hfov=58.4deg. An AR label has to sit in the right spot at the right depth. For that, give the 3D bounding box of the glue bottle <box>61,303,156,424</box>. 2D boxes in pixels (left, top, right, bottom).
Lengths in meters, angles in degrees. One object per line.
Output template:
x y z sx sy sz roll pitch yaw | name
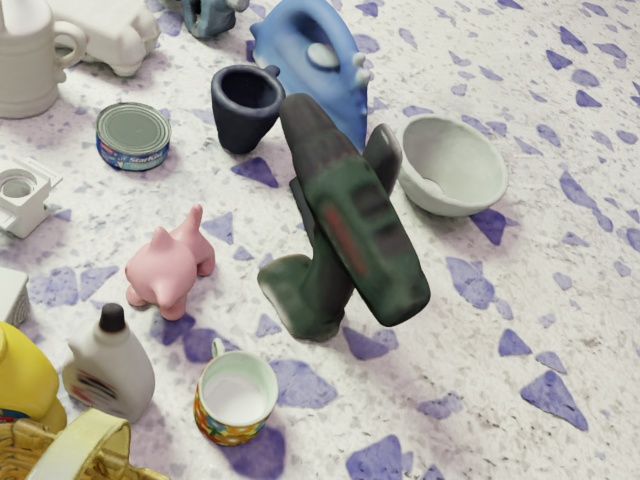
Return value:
-0.167 0.093 0.455 0.078 0.173 0.037 24 51 -3 | glue bottle

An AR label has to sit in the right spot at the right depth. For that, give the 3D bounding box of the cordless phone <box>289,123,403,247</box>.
0.040 -0.084 0.657 0.094 0.185 0.147 -11 60 -27 | cordless phone

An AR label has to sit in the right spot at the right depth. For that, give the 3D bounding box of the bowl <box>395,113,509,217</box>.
0.166 -0.090 0.783 0.168 0.074 0.167 11 53 -14 | bowl

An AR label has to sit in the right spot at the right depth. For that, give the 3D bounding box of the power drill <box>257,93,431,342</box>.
0.005 0.002 0.567 0.076 0.208 0.229 -23 67 -33 | power drill

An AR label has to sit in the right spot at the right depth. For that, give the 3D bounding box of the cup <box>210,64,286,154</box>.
-0.091 -0.164 0.723 0.091 0.095 0.118 30 50 2 | cup

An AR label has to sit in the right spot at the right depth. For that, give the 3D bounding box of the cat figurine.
-0.144 0.019 0.555 0.067 0.117 0.128 25 51 -3 | cat figurine

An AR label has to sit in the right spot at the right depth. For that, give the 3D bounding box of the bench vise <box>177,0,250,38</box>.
-0.165 -0.415 0.796 0.207 0.219 0.122 30 50 1 | bench vise

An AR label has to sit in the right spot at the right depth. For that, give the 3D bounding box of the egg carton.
-0.290 -0.278 0.745 0.150 0.069 0.107 21 51 -6 | egg carton

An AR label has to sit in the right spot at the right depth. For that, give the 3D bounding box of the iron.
0.010 -0.248 0.794 0.119 0.141 0.258 -21 66 -32 | iron

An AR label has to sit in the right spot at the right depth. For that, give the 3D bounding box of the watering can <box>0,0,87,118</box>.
-0.347 -0.233 0.609 0.173 0.194 0.100 -16 63 -30 | watering can
